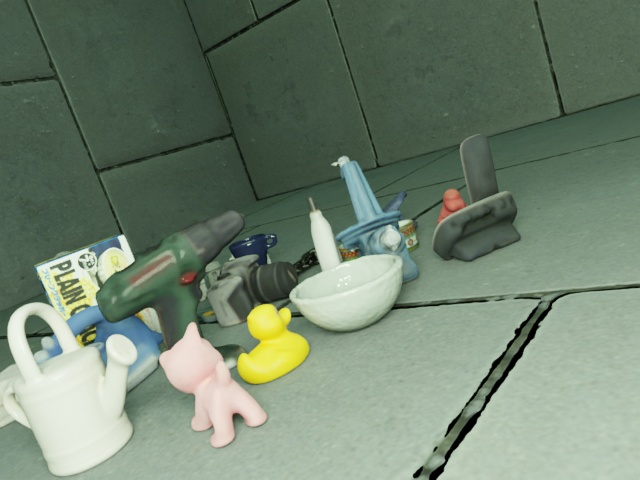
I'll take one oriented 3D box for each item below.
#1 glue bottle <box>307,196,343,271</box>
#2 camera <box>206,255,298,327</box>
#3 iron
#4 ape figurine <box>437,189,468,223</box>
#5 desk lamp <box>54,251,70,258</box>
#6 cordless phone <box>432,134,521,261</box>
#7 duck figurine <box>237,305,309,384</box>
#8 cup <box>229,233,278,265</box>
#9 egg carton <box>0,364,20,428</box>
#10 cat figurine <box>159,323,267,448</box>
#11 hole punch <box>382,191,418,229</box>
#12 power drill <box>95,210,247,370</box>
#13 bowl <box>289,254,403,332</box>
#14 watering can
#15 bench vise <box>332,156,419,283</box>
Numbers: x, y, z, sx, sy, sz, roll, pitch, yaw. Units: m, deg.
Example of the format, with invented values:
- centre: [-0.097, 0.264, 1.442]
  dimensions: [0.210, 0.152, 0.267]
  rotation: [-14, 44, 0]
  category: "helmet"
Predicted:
- centre: [0.009, 0.004, 1.017]
  dimensions: [0.037, 0.173, 0.078]
  rotation: [-18, 10, 7]
  category: "glue bottle"
- centre: [-0.120, 0.080, 1.060]
  dimensions: [0.136, 0.101, 0.143]
  rotation: [-15, 11, 21]
  category: "camera"
- centre: [-0.352, 0.175, 0.862]
  dimensions: [0.118, 0.141, 0.259]
  rotation: [-16, 10, 19]
  category: "iron"
- centre: [0.257, -0.052, 1.087]
  dimensions: [0.077, 0.092, 0.076]
  rotation: [-17, 10, 14]
  category: "ape figurine"
- centre: [-0.482, 0.123, 1.181]
  dimensions: [0.118, 0.214, 0.202]
  rotation: [-25, 12, -31]
  category: "desk lamp"
- centre: [0.240, -0.069, 0.940]
  dimensions: [0.148, 0.185, 0.094]
  rotation: [-23, 11, -21]
  category: "cordless phone"
- centre: [-0.068, 0.128, 0.740]
  dimensions: [0.077, 0.086, 0.105]
  rotation: [-9, 14, 46]
  category: "duck figurine"
- centre: [-0.145, 0.039, 1.354]
  dimensions: [0.117, 0.095, 0.092]
  rotation: [-17, 10, 11]
  category: "cup"
- centre: [-0.488, 0.245, 0.949]
  dimensions: [0.107, 0.069, 0.150]
  rotation: [-19, 10, 2]
  category: "egg carton"
- centre: [-0.126, 0.150, 0.631]
  dimensions: [0.067, 0.118, 0.127]
  rotation: [-26, 12, -32]
  category: "cat figurine"
- centre: [0.158, -0.053, 1.287]
  dimensions: [0.101, 0.091, 0.109]
  rotation: [-16, 10, 17]
  category: "hole punch"
- centre: [-0.182, 0.089, 0.813]
  dimensions: [0.230, 0.208, 0.075]
  rotation: [-23, 11, -20]
  category: "power drill"
- centre: [0.046, 0.083, 0.803]
  dimensions: [0.167, 0.075, 0.167]
  rotation: [-19, 10, 4]
  category: "bowl"
- centre: [-0.295, 0.161, 0.672]
  dimensions: [0.173, 0.194, 0.100]
  rotation: [-21, 10, -10]
  category: "watering can"
- centre: [0.094, -0.039, 0.952]
  dimensions: [0.122, 0.220, 0.206]
  rotation: [-24, 11, -24]
  category: "bench vise"
